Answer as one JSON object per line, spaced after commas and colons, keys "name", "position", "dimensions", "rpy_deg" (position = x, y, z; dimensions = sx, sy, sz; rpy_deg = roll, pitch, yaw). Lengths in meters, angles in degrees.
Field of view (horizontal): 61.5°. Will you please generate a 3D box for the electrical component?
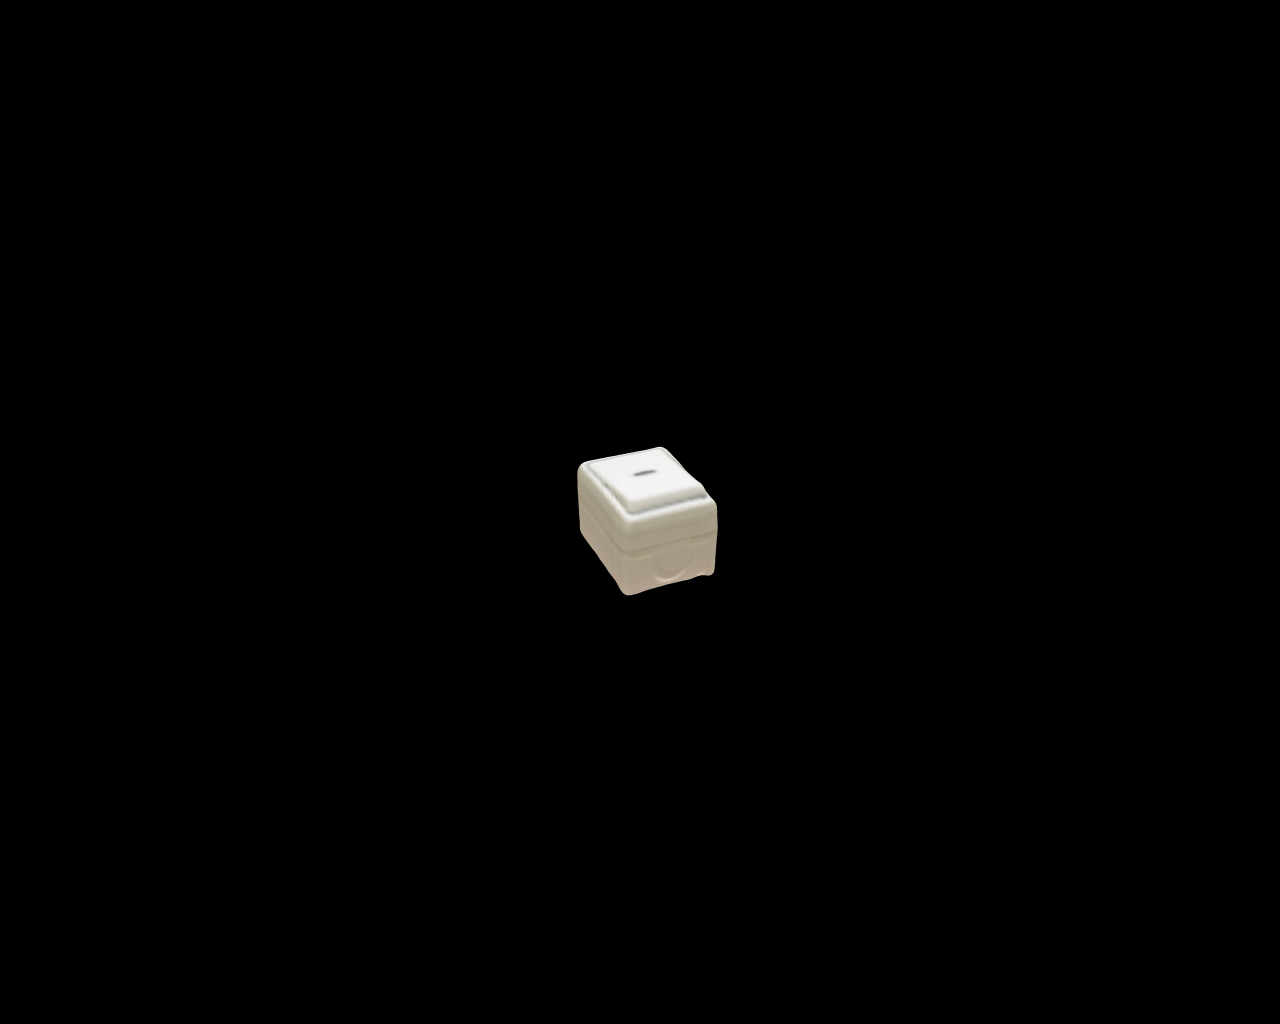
{"name": "electrical component", "position": [0.001, -0.003, 0.650], "dimensions": [0.062, 0.061, 0.096], "rpy_deg": [-12, 33, -19]}
